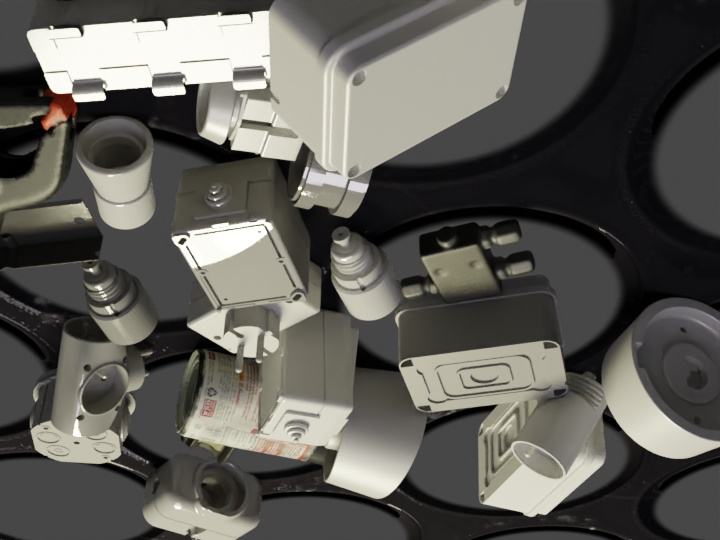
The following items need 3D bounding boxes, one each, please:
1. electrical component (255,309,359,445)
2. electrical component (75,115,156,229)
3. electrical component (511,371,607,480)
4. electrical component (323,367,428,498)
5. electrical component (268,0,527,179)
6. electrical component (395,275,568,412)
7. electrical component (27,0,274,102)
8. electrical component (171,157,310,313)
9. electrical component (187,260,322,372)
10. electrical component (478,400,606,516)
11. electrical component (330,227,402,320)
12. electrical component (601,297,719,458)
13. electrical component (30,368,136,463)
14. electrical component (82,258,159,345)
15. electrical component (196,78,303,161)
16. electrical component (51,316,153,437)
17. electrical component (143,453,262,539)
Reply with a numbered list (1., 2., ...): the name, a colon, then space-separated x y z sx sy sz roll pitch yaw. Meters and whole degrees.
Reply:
1. electrical component: -0.037 0.081 0.768 0.061 0.096 0.061 12 141 -18
2. electrical component: -0.142 -0.054 0.639 0.044 0.044 0.065 2 148 -2
3. electrical component: 0.148 0.106 0.778 0.043 0.081 0.043 29 152 17
4. electrical component: 0.008 0.122 0.823 0.064 0.099 0.099 13 141 -6
5. electrical component: 0.018 -0.104 0.512 0.113 0.057 0.078 -30 150 -23
6. electrical component: 0.087 0.052 0.762 0.113 0.057 0.078 -8 142 12
7. electrical component: -0.095 -0.124 0.528 0.121 0.063 0.078 -3 142 5
8. electrical component: -0.072 -0.028 0.655 0.062 0.061 0.096 -8 142 11
9. electrical component: -0.072 0.033 0.723 0.083 0.075 0.047 -27 135 31
10. electrical component: 0.143 0.139 0.857 0.057 0.078 0.113 14 141 -13
11. electrical component: 0.000 0.000 0.708 0.040 0.040 0.078 -11 141 15
12. electrical component: 0.223 0.081 0.760 0.108 0.108 0.060 13 147 -16
13. electrical component: -0.221 0.115 0.853 0.080 0.051 0.080 0 143 0
14. electrical component: -0.168 0.018 0.734 0.040 0.040 0.078 -8 141 11
15. electrical component: -0.058 -0.090 0.587 0.055 0.048 0.066 5 143 -19
16. electrical component: -0.186 0.075 0.795 0.079 0.044 0.077 -11 121 -48
17. electrical component: -0.138 0.205 0.967 0.095 0.053 0.059 25 137 -28
